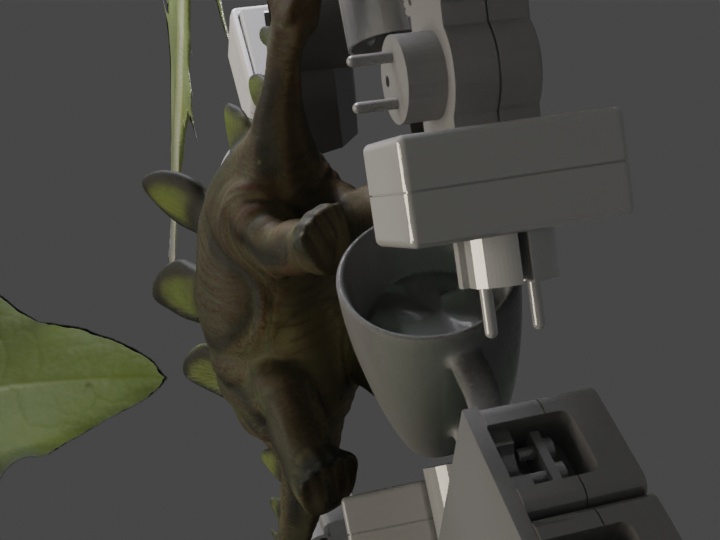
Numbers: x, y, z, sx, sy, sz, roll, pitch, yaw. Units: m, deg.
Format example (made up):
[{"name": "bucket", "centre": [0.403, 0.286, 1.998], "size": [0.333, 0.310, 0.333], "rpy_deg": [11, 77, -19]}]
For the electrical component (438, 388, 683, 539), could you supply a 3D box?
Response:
[{"name": "electrical component", "centre": [0.086, 0.128, 0.385], "size": [0.150, 0.062, 0.089], "rpy_deg": [-113, 19, -44]}]

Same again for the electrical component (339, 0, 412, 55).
[{"name": "electrical component", "centre": [0.008, -0.154, 0.550], "size": [0.043, 0.043, 0.081], "rpy_deg": [152, 108, -75]}]

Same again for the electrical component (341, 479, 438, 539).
[{"name": "electrical component", "centre": [0.031, 0.154, 0.583], "size": [0.083, 0.047, 0.075], "rpy_deg": [22, -126, -70]}]

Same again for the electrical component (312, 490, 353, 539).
[{"name": "electrical component", "centre": [-0.028, 0.210, 0.907], "size": [0.078, 0.058, 0.057], "rpy_deg": [93, 158, -43]}]

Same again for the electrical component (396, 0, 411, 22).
[{"name": "electrical component", "centre": [0.031, -0.129, 0.493], "size": [0.035, 0.035, 0.061], "rpy_deg": [162, 96, -76]}]

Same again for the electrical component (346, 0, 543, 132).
[{"name": "electrical component", "centre": [0.031, -0.080, 0.443], "size": [0.052, 0.074, 0.138], "rpy_deg": [-159, 60, -74]}]

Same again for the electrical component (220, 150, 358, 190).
[{"name": "electrical component", "centre": [-0.059, -0.054, 0.735], "size": [0.138, 0.074, 0.052], "rpy_deg": [31, 98, 47]}]

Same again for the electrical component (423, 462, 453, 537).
[{"name": "electrical component", "centre": [0.061, 0.134, 0.530], "size": [0.043, 0.043, 0.081], "rpy_deg": [133, 127, -73]}]

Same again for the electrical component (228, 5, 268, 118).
[{"name": "electrical component", "centre": [-0.055, -0.141, 0.773], "size": [0.061, 0.062, 0.096], "rpy_deg": [106, 151, -60]}]

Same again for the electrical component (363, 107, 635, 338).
[{"name": "electrical component", "centre": [0.051, -0.014, 0.386], "size": [0.047, 0.083, 0.075], "rpy_deg": [-171, 72, -76]}]
